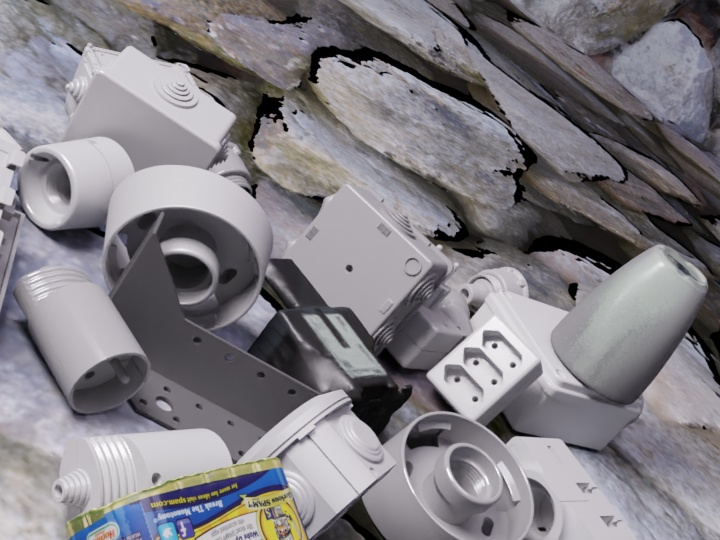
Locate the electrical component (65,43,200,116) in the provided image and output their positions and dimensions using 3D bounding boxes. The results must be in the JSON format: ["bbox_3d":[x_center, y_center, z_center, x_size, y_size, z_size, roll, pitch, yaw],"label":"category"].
[{"bbox_3d":[-0.166,-0.114,0.766,0.096,0.061,0.061,6,37,-37],"label":"electrical component"}]

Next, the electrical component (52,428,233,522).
[{"bbox_3d":[-0.101,0.095,0.483,0.081,0.043,0.043,5,39,-50],"label":"electrical component"}]

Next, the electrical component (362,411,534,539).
[{"bbox_3d":[0.050,0.133,0.626,0.099,0.064,0.099,22,40,-20],"label":"electrical component"}]

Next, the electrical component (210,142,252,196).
[{"bbox_3d":[-0.097,-0.058,0.772,0.048,0.048,0.062,6,45,-50],"label":"electrical component"}]

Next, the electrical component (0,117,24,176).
[{"bbox_3d":[-0.232,-0.079,0.622,0.077,0.044,0.079,34,24,-7],"label":"electrical component"}]

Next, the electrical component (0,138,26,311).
[{"bbox_3d":[-0.205,-0.021,0.529,0.079,0.063,0.121,26,26,-23],"label":"electrical component"}]

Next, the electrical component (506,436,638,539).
[{"bbox_3d":[0.119,0.152,0.672,0.056,0.050,0.089,12,34,-46],"label":"electrical component"}]

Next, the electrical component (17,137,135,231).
[{"bbox_3d":[-0.171,-0.051,0.645,0.055,0.055,0.047,45,28,17],"label":"electrical component"}]

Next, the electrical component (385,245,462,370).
[{"bbox_3d":[0.040,0.016,0.774,0.083,0.075,0.047,48,16,25],"label":"electrical component"}]

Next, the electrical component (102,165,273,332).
[{"bbox_3d":[-0.100,-0.013,0.622,0.099,0.099,0.064,28,31,-20],"label":"electrical component"}]

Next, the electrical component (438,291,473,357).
[{"bbox_3d":[0.067,0.045,0.815,0.040,0.040,0.046,22,34,-31],"label":"electrical component"}]

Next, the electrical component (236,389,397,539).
[{"bbox_3d":[-0.025,0.101,0.532,0.051,0.080,0.080,48,25,11],"label":"electrical component"}]

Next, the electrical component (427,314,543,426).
[{"bbox_3d":[0.091,0.078,0.764,0.047,0.066,0.076,47,-4,22],"label":"electrical component"}]

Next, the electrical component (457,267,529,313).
[{"bbox_3d":[0.109,0.021,0.913,0.062,0.048,0.048,1,41,-43],"label":"electrical component"}]

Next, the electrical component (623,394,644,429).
[{"bbox_3d":[0.216,0.109,0.897,0.048,0.048,0.062,49,19,27],"label":"electrical component"}]

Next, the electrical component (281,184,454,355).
[{"bbox_3d":[0.000,0.000,0.732,0.100,0.099,0.048,44,12,15],"label":"electrical component"}]

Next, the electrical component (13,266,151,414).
[{"bbox_3d":[-0.144,0.028,0.546,0.043,0.043,0.081,5,38,-51],"label":"electrical component"}]

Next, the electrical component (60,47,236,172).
[{"bbox_3d":[-0.139,-0.083,0.693,0.100,0.099,0.048,33,36,-9],"label":"electrical component"}]

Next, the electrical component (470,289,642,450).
[{"bbox_3d":[0.148,0.078,0.842,0.109,0.056,0.108,18,30,-37],"label":"electrical component"}]
